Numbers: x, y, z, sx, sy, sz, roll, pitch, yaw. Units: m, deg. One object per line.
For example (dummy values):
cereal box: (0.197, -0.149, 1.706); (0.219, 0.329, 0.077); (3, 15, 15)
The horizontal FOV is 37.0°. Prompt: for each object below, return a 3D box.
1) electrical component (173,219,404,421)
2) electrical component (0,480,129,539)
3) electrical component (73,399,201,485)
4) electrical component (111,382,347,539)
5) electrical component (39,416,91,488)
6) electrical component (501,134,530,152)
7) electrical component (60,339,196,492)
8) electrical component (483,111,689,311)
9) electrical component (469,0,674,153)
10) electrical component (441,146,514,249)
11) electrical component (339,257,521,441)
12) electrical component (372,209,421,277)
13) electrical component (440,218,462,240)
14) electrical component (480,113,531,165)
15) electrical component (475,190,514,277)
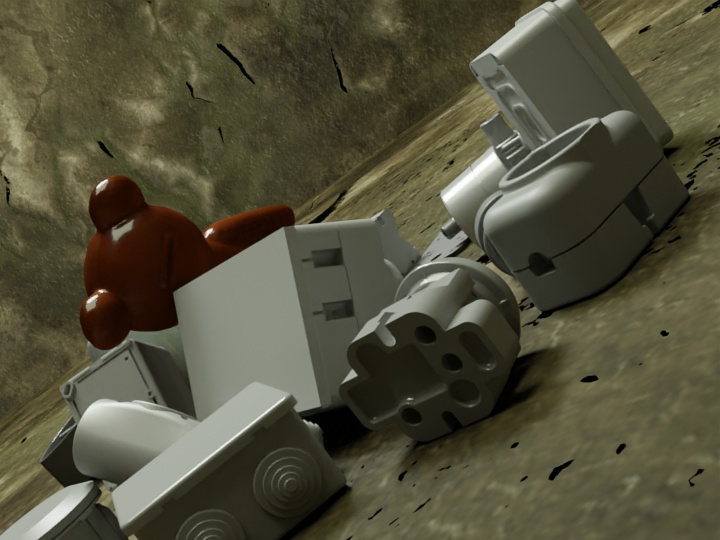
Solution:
electrical component: (-0.039, 0.035, 0.587); (0.062, 0.089, 0.150); (-7, -9, -32)
electrical component: (-0.165, 0.157, 0.585); (0.080, 0.051, 0.080); (-35, 7, 5)
electrical component: (-0.107, 0.106, 0.601); (0.079, 0.077, 0.044); (54, -130, -62)
electrical component: (-0.060, 0.098, 0.485); (0.100, 0.048, 0.100); (-38, 8, -14)
electrical component: (-0.234, 0.141, 0.937); (0.099, 0.064, 0.099); (-35, 7, 5)
electrical component: (0.136, -0.096, 0.755); (0.077, 0.065, 0.047); (-32, 8, 26)
electrical component: (-0.141, 0.103, 0.709); (0.062, 0.096, 0.061); (-35, -20, 9)
electrical component: (0.106, -0.033, 0.515); (0.095, 0.059, 0.054); (-41, 9, -37)
electrical component: (0.128, -0.103, 0.654); (0.057, 0.113, 0.078); (-39, 7, -2)
electrical component: (0.087, -0.046, 0.713); (0.047, 0.055, 0.055); (-38, 7, 15)
electrical component: (0.035, 0.030, 0.454); (0.078, 0.058, 0.057); (-31, 12, 36)
electrical component: (0.000, 0.000, 0.825); (0.056, 0.050, 0.089); (-31, 9, 30)
electrical component: (0.085, -0.046, 0.792); (0.061, 0.035, 0.035); (-40, 8, -11)
electrical component: (0.115, -0.089, 0.815); (0.048, 0.062, 0.048); (-35, 7, 5)
electrical component: (0.087, -0.021, 0.589); (0.045, 0.045, 0.055); (-35, 7, 5)
